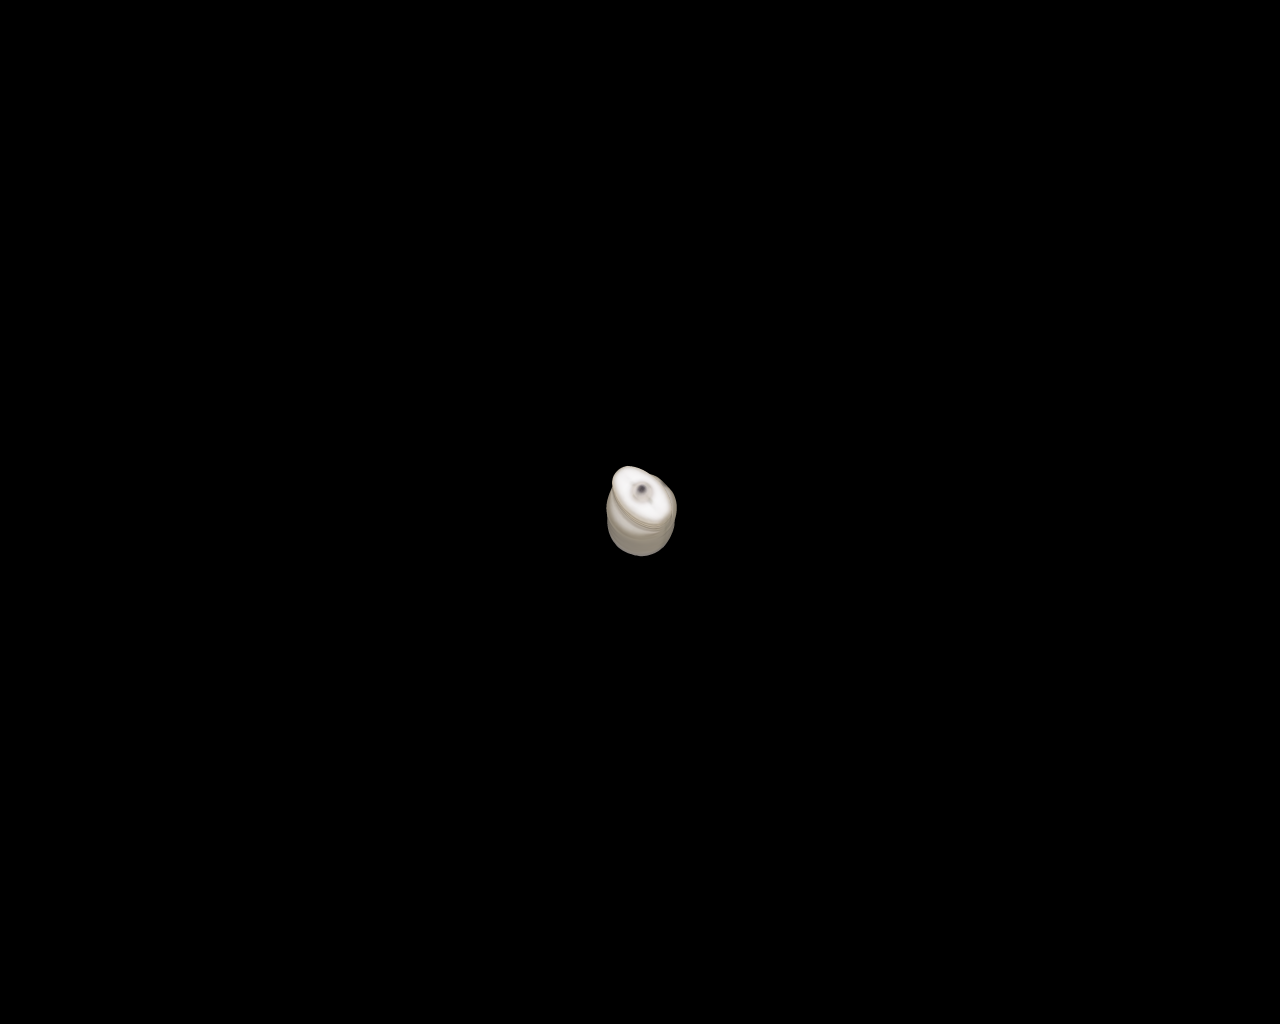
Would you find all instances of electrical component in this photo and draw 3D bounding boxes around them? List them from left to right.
[{"bbox_3d":[0.001,-0.003,0.650,0.043,0.043,0.081,0,-16,0],"label":"electrical component"}]
